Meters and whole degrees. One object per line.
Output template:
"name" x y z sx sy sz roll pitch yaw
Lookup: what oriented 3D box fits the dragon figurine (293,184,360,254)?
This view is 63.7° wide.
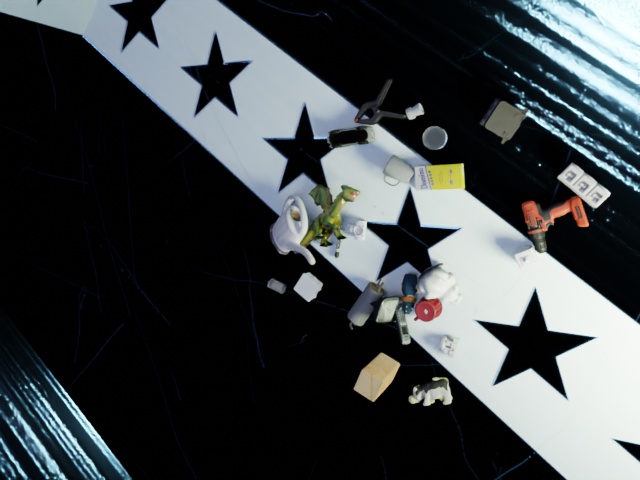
"dragon figurine" 0.006 -0.106 2.104 0.406 0.122 0.246 -22 65 41

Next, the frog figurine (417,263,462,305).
"frog figurine" 0.439 0.176 1.886 0.137 0.121 0.162 -35 67 6

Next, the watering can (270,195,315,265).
"watering can" -0.111 -0.015 2.092 0.220 0.104 0.355 -46 47 43
